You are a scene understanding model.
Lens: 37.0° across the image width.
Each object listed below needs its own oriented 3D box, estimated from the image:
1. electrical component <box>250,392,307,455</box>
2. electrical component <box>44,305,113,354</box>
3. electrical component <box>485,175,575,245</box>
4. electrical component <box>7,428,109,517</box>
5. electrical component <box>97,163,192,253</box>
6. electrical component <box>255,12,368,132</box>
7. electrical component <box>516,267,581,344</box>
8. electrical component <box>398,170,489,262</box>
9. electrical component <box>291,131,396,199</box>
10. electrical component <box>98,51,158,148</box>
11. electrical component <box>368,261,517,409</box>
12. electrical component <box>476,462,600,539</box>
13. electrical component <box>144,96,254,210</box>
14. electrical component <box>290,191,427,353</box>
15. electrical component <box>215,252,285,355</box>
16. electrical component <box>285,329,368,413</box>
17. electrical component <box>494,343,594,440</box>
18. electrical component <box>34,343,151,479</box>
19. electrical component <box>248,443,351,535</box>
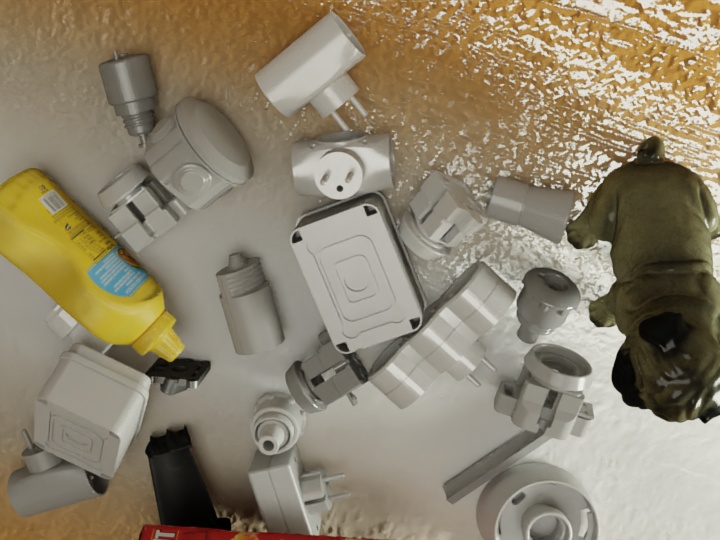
[{"bbox_3d":[-0.072,0.135,0.911,0.048,0.062,0.048,2,107,5],"label":"electrical component"},{"bbox_3d":[-0.233,0.047,0.912,0.055,0.045,0.045,44,106,-8],"label":"electrical component"},{"bbox_3d":[0.131,-0.050,0.845,0.065,0.044,0.044,17,108,6],"label":"electrical component"},{"bbox_3d":[-0.274,0.173,0.954,0.077,0.044,0.079,-18,104,11],"label":"electrical component"},{"bbox_3d":[-0.180,-0.053,0.876,0.066,0.048,0.055,-34,108,15],"label":"electrical component"},{"bbox_3d":[-0.027,-0.144,0.832,0.077,0.043,0.079,-37,100,15],"label":"electrical component"},{"bbox_3d":[0.146,0.032,0.868,0.048,0.048,0.062,21,128,0],"label":"electrical component"},{"bbox_3d":[0.063,-0.040,0.848,0.048,0.066,0.055,16,125,-41],"label":"electrical component"},{"bbox_3d":[-0.014,-0.078,0.832,0.077,0.079,0.044,-4,108,8],"label":"electrical component"},{"bbox_3d":[-0.180,-0.136,0.853,0.040,0.040,0.078,-10,106,9],"label":"electrical component"},{"bbox_3d":[0.078,0.065,0.879,0.074,0.052,0.138,42,106,-7],"label":"electrical component"},{"bbox_3d":[0.154,0.216,0.923,0.099,0.064,0.099,0,97,-4],"label":"electrical component"},{"bbox_3d":[-0.126,-0.091,0.841,0.051,0.080,0.080,-36,100,20],"label":"electrical component"},{"bbox_3d":[0.000,0.000,0.865,0.078,0.057,0.113,-20,104,11],"label":"electrical component"},{"bbox_3d":[-0.093,0.025,0.890,0.043,0.043,0.081,-12,105,10],"label":"electrical component"},{"bbox_3d":[-0.028,0.089,0.900,0.055,0.048,0.066,-33,84,14],"label":"electrical component"},{"bbox_3d":[0.156,0.097,0.877,0.078,0.058,0.057,17,114,0],"label":"electrical component"},{"bbox_3d":[-0.224,0.119,0.898,0.078,0.057,0.113,26,146,-2],"label":"electrical component"},{"bbox_3d":[-0.047,0.194,0.935,0.076,0.047,0.083,-14,105,8],"label":"electrical component"}]
